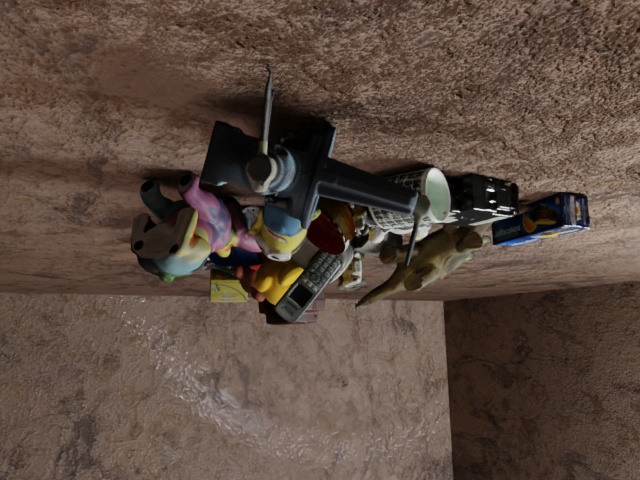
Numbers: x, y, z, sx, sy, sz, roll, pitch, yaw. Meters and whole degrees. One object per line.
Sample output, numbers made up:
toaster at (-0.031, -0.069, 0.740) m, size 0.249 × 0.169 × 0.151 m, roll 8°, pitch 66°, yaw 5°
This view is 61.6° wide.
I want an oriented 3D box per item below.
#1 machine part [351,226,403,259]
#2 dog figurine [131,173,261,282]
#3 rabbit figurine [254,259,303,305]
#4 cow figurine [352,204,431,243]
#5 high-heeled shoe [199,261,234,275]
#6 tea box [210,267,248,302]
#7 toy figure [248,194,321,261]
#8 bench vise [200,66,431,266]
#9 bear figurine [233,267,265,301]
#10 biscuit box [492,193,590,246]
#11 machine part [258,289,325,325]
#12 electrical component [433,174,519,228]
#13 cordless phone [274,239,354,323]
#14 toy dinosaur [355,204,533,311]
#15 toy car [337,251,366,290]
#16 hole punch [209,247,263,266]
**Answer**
machine part at (0.104, -0.007, 1.087) m, size 0.079 × 0.079 × 0.243 m, roll -7°, pitch 168°, yaw 30°
dog figurine at (-0.179, -0.001, 0.845) m, size 0.109 × 0.191 × 0.219 m, roll -12°, pitch 151°, yaw 22°
rabbit figurine at (-0.042, 0.052, 1.081) m, size 0.173 × 0.122 × 0.162 m, roll -23°, pitch 155°, yaw 22°
cow figurine at (0.112, -0.039, 0.933) m, size 0.167 × 0.068 × 0.098 m, roll -3°, pitch 164°, yaw -5°
high-heeled shoe at (-0.257, 0.014, 1.276) m, size 0.145 × 0.086 × 0.248 m, roll 29°, pitch 149°, yaw 2°
tea box at (-0.242, 0.095, 1.421) m, size 0.098 × 0.068 × 0.170 m, roll 2°, pitch -156°, yaw -10°
toy figure at (-0.049, -0.034, 0.832) m, size 0.089 × 0.082 × 0.180 m, roll -26°, pitch 155°, yaw -29°
bench vise at (0.005, -0.066, 0.578) m, size 0.241 × 0.128 × 0.223 m, roll 17°, pitch 177°, yaw 0°
bear figurine at (-0.131, 0.090, 1.324) m, size 0.196 × 0.120 × 0.132 m, roll -36°, pitch 168°, yaw -43°
biscuit box at (0.407, -0.033, 1.010) m, size 0.059 × 0.063 × 0.202 m, roll 3°, pitch 169°, yaw -17°
machine part at (-0.081, 0.134, 1.496) m, size 0.087 × 0.201 × 0.202 m, roll 6°, pitch 167°, yaw -44°
electrical component at (0.231, -0.061, 0.858) m, size 0.134 × 0.058 × 0.115 m, roll 6°, pitch 166°, yaw -31°
cordless phone at (-0.042, 0.045, 0.971) m, size 0.146 × 0.184 × 0.089 m, roll 39°, pitch 167°, yaw -2°
toy dinosaur at (0.218, 0.046, 1.099) m, size 0.471 × 0.105 × 0.198 m, roll -32°, pitch 163°, yaw 30°
toy car at (0.065, 0.070, 1.188) m, size 0.056 × 0.073 × 0.201 m, roll -2°, pitch 171°, yaw -3°
hole punch at (-0.179, 0.001, 1.083) m, size 0.142 × 0.092 × 0.115 m, roll 0°, pitch 166°, yaw 17°
